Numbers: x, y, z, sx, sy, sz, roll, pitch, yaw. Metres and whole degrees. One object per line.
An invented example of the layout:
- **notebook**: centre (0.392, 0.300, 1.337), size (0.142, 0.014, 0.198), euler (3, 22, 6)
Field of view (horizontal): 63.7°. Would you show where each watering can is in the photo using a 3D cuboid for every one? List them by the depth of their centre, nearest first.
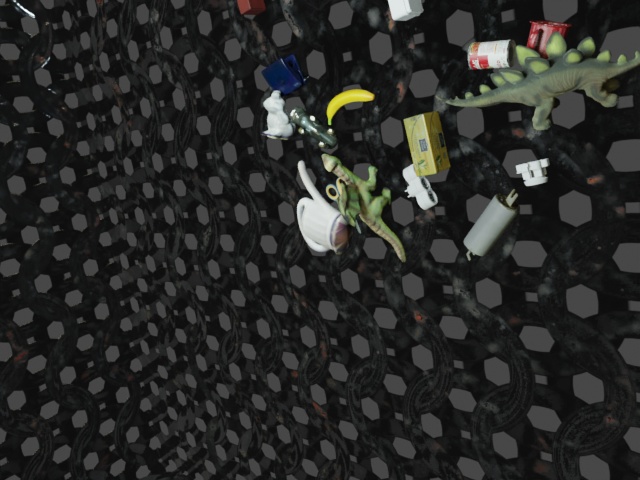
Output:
- **watering can**: centre (0.005, -0.088, 1.744), size (0.226, 0.105, 0.339), euler (25, 135, 33)

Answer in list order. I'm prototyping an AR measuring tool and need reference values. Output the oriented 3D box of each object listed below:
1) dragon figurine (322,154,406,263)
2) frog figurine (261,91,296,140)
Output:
- **dragon figurine**: centre (0.127, -0.094, 1.575), size (0.120, 0.245, 0.413), euler (-34, 80, 37)
- **frog figurine**: centre (-0.138, -0.428, 1.767), size (0.122, 0.139, 0.158), euler (9, 103, -10)
